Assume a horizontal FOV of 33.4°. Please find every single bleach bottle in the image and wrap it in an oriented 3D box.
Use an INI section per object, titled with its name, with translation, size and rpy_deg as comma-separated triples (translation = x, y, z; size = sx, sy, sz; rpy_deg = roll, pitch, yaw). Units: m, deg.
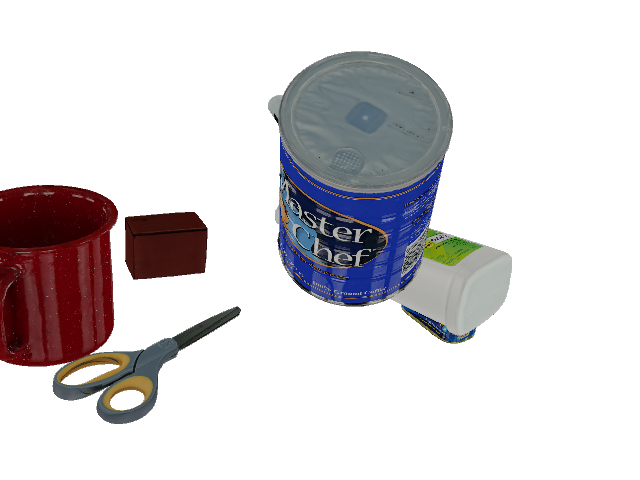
[bleach bottle]
translation = 0.056, 0.011, 1.050
size = 0.251, 0.068, 0.102
rpy_deg = 21, 28, 31

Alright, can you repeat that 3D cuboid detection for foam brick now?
[foam brick]
translation = -0.161, 0.004, 1.111
size = 0.078, 0.051, 0.053
rpy_deg = -5, 23, -18

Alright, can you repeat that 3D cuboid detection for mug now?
[mug]
translation = -0.168, 0.027, 0.628
size = 0.093, 0.081, 0.117
rpy_deg = 5, 26, 6

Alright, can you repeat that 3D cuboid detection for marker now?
[marker]
translation = -0.014, -0.080, 0.876
size = 0.020, 0.020, 0.121
rpy_deg = 0, 38, -28

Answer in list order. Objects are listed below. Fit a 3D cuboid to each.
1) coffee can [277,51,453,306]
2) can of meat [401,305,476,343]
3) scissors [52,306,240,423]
[coffee can]
translation = 0.024, -0.036, 0.682
size = 0.103, 0.103, 0.140
rpy_deg = 0, -32, -2
[can of meat]
translation = 0.143, 0.060, 1.246
size = 0.057, 0.084, 0.102
rpy_deg = -19, 41, -33
[scissors]
translation = -0.132, 0.108, 0.932
size = 0.201, 0.016, 0.096
rpy_deg = -15, 37, -33
